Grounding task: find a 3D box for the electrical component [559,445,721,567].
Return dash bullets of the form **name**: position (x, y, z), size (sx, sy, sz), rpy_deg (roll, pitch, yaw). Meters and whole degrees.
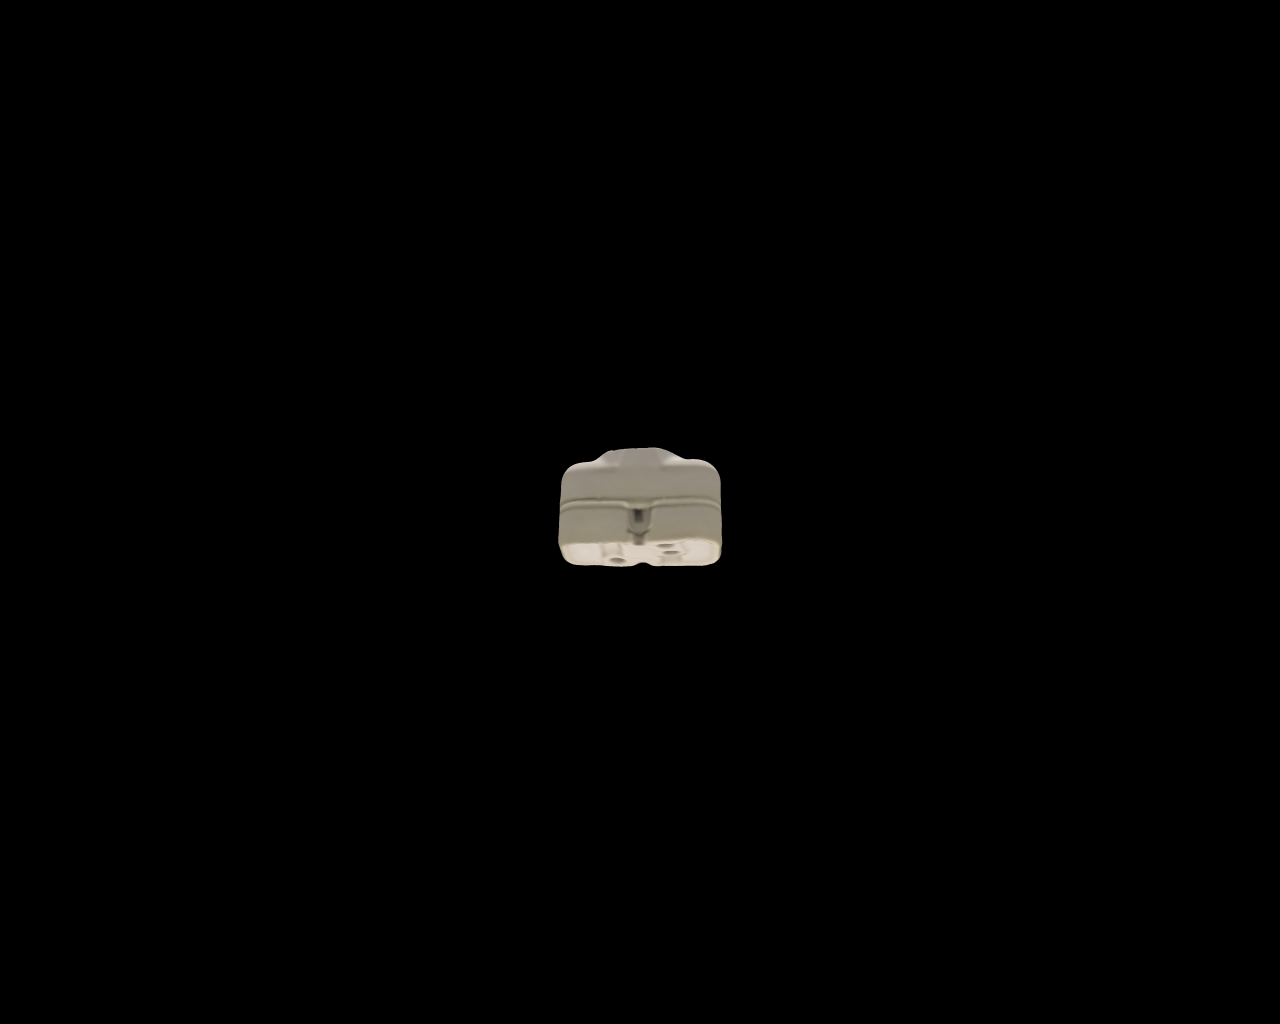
- **electrical component**: position (0.001, -0.003, 0.650), size (0.095, 0.059, 0.053), rpy_deg (-1, -19, 2)
